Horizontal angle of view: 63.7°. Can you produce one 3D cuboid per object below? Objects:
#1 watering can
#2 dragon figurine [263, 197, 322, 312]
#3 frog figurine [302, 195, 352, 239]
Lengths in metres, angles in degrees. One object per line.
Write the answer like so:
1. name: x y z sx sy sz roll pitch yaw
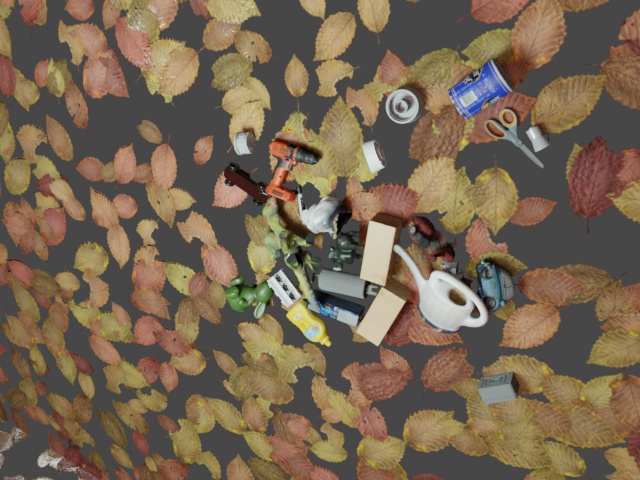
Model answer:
1. watering can: 0.358 0.164 1.603 0.351 0.219 0.105 37 54 22
2. dragon figurine: -0.114 0.049 1.808 0.123 0.405 0.243 -21 17 -28
3. frog figurine: 0.005 -0.086 1.711 0.160 0.138 0.121 21 -7 28
